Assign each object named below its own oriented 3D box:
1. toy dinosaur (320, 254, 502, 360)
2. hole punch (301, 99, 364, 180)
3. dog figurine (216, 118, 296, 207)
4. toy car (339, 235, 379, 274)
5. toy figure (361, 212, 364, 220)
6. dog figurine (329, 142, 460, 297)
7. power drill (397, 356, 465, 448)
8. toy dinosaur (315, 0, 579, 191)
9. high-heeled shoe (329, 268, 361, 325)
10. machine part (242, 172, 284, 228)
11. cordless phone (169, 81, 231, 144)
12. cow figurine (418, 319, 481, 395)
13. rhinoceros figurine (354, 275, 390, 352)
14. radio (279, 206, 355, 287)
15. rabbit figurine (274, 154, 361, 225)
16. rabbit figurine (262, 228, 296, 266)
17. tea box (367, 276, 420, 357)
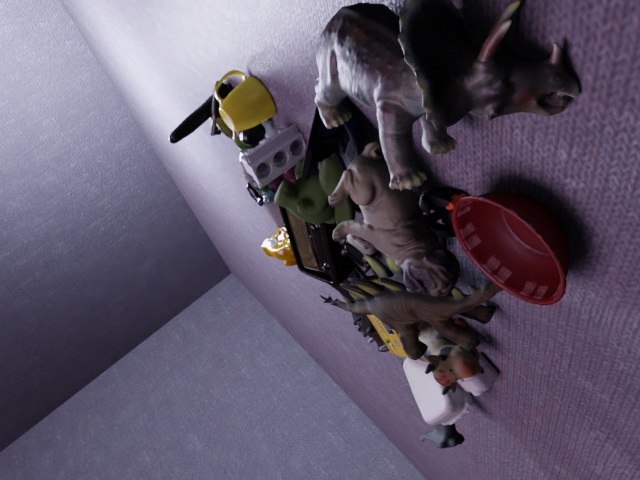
[{"bbox_3d":[0.142,0.108,0.952,0.198,0.105,0.471,45,151,-8],"label":"toy dinosaur"},{"bbox_3d":[0.024,-0.156,0.841,0.092,0.116,0.142,8,163,0],"label":"hole punch"},{"bbox_3d":[-0.145,-0.194,1.215,0.219,0.108,0.191,58,167,-9],"label":"dog figurine"},{"bbox_3d":[0.084,0.018,1.097,0.073,0.056,0.201,39,173,10],"label":"toy car"},{"bbox_3d":[0.093,-0.060,0.903,0.058,0.064,0.154,28,155,25],"label":"toy figure"},{"bbox_3d":[0.120,-0.028,0.742,0.191,0.121,0.172,33,148,35],"label":"dog figurine"},{"bbox_3d":[0.265,0.367,1.262,0.232,0.086,0.207,170,98,-64],"label":"power drill"},{"bbox_3d":[0.066,-0.192,0.590,0.405,0.131,0.191,42,151,45],"label":"toy dinosaur"},{"bbox_3d":[0.084,0.110,1.381,0.145,0.086,0.248,-30,-74,-69],"label":"high-heeled shoe"},{"bbox_3d":[-0.123,-0.118,1.374,0.243,0.079,0.079,57,164,-21],"label":"machine part"},{"bbox_3d":[-0.273,-0.271,1.249,0.088,0.184,0.146,48,165,-6],"label":"cordless phone"},{"bbox_3d":[0.230,0.210,1.009,0.085,0.127,0.195,52,168,-14],"label":"cow figurine"},{"bbox_3d":[0.133,0.172,1.240,0.073,0.112,0.190,20,138,59],"label":"rhinoceros figurine"},{"bbox_3d":[-0.002,-0.004,1.210,0.131,0.073,0.229,23,146,34],"label":"radio"},{"bbox_3d":[0.014,-0.088,0.981,0.159,0.121,0.170,48,150,-3],"label":"rabbit figurine"},{"bbox_3d":[-0.048,0.032,1.497,0.163,0.122,0.173,20,160,47],"label":"rabbit figurine"},{"bbox_3d":[0.154,0.162,1.142,0.169,0.068,0.098,57,161,-5],"label":"tea box"}]
